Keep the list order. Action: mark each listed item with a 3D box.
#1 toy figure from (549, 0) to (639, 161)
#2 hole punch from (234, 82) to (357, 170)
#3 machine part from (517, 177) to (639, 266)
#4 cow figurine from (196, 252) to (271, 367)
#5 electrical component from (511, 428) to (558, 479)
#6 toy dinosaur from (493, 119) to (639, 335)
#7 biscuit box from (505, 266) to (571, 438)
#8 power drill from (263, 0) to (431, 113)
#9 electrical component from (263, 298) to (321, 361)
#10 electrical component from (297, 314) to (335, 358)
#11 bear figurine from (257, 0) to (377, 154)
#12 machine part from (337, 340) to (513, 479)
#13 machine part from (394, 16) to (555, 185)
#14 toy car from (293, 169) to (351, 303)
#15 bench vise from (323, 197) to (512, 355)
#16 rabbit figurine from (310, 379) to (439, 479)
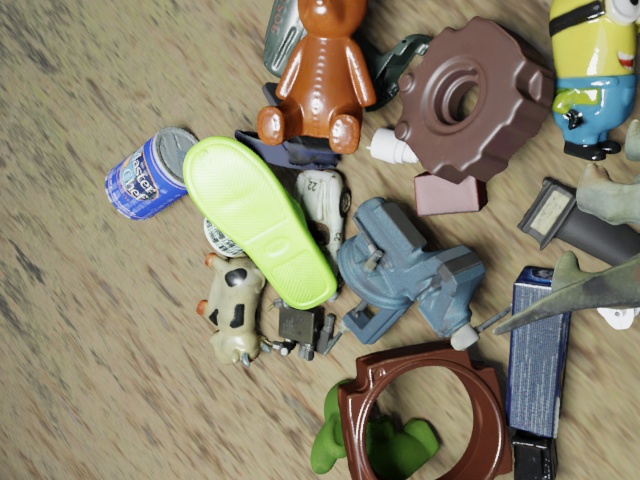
[{"bbox_3d":[0.276,-0.175,0.548,0.089,0.082,0.180,8,112,25],"label":"toy figure"},{"bbox_3d":[-0.036,-0.134,0.713,0.092,0.142,0.116,-45,67,30],"label":"hole punch"},{"bbox_3d":[0.304,-0.010,0.611,0.139,0.039,0.084,31,110,20],"label":"machine part"},{"bbox_3d":[-0.134,0.119,0.877,0.127,0.085,0.194,28,116,26],"label":"cow figurine"},{"bbox_3d":[0.280,0.296,0.698,0.048,0.075,0.119,-3,100,31],"label":"electrical component"},{"bbox_3d":[0.329,-0.014,0.445,0.192,0.405,0.131,18,142,45],"label":"toy dinosaur"},{"bbox_3d":[0.270,0.136,0.662,0.063,0.059,0.202,7,109,29],"label":"biscuit box"},{"bbox_3d":[0.032,-0.274,0.657,0.207,0.086,0.232,40,122,9],"label":"power drill"},{"bbox_3d":[-0.042,0.130,0.819,0.078,0.045,0.102,17,108,25],"label":"electrical component"},{"bbox_3d":[-0.008,0.151,0.847,0.063,0.021,0.094,21,113,22],"label":"electrical component"},{"bbox_3d":[0.007,-0.205,0.581,0.120,0.132,0.195,11,117,10],"label":"bear figurine"},{"bbox_3d":[0.131,0.239,0.686,0.201,0.087,0.201,-8,86,-9],"label":"machine part"},{"bbox_3d":[0.161,-0.152,0.591,0.179,0.056,0.179,-13,72,49],"label":"machine part"},{"bbox_3d":[-0.002,-0.002,0.775,0.074,0.056,0.201,12,111,26],"label":"toy car"},{"bbox_3d":[0.098,0.072,0.698,0.224,0.129,0.240,46,134,14],"label":"bench vise"},{"bbox_3d":[0.057,0.293,0.796,0.170,0.159,0.121,49,134,25],"label":"rabbit figurine"}]
